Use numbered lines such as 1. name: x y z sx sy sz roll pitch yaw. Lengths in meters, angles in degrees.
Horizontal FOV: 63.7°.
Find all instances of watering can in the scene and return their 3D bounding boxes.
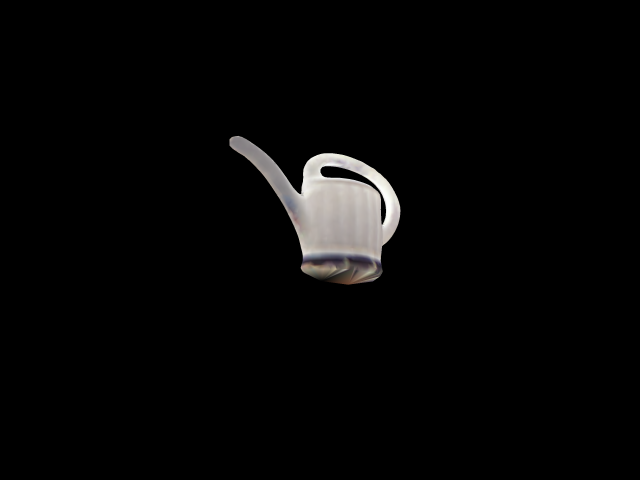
1. watering can: 0.003 -0.043 0.850 0.347 0.227 0.103 10 -18 -34
